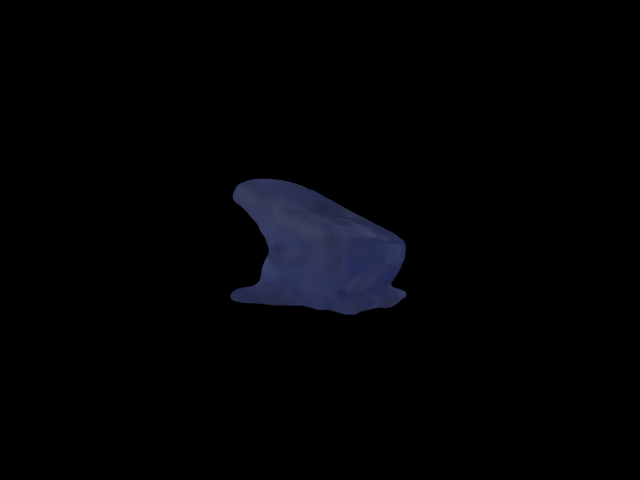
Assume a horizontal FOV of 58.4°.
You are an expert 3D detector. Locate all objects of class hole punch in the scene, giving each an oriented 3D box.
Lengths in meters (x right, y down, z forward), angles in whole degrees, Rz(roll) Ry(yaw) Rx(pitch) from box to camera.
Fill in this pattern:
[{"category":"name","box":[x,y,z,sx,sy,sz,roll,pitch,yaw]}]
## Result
[{"category":"hole punch","box":[0.004,0.001,0.400,0.100,0.091,0.109,0,0,32]}]
